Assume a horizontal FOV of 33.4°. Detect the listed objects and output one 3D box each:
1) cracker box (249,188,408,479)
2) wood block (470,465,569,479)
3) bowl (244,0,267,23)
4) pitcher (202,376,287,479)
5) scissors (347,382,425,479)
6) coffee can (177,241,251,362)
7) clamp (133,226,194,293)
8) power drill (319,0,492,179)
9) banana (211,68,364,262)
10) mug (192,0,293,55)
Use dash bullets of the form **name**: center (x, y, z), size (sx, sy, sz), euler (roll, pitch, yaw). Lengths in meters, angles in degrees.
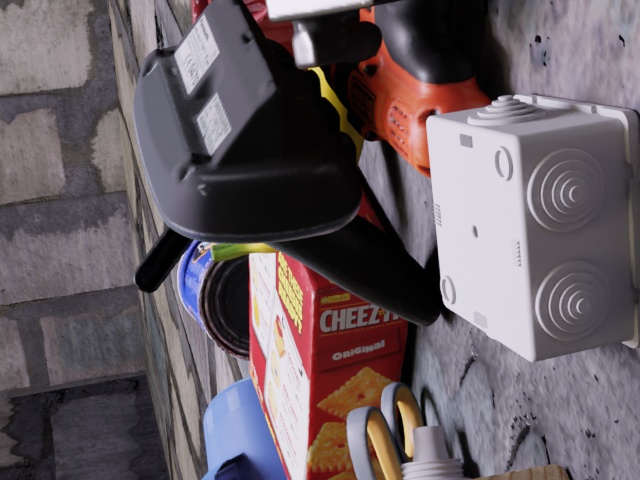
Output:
- **cracker box**: center (0.001, 0.064, 0.736), size (0.164, 0.072, 0.214), euler (-116, 23, -49)
- **wood block**: center (0.068, 0.204, 0.507), size (0.206, 0.090, 0.091), euler (97, 159, -47)
- **bowl**: center (-0.019, -0.207, 0.636), size (0.162, 0.055, 0.162), euler (5, 96, 62)
- **pitcher**: center (-0.027, 0.220, 0.811), size (0.149, 0.145, 0.243), euler (96, 163, -45)
- **scissors**: center (0.063, 0.172, 0.641), size (0.201, 0.016, 0.096), euler (66, -152, -24)
- **coffee can**: center (-0.064, 0.041, 0.919), size (0.140, 0.102, 0.103), euler (-159, 61, -75)
- **clamp**: center (-0.081, -0.056, 0.947), size (0.165, 0.036, 0.209), euler (-35, 22, 33)
- **power drill**: center (0.033, -0.141, 0.510), size (0.185, 0.057, 0.188), euler (-127, 28, -56)
- **banana**: center (-0.005, -0.072, 0.646), size (0.037, 0.069, 0.197), euler (98, -171, -74)
- **mug**: center (-0.044, -0.140, 0.768), size (0.093, 0.081, 0.117), euler (-117, 23, -54)
